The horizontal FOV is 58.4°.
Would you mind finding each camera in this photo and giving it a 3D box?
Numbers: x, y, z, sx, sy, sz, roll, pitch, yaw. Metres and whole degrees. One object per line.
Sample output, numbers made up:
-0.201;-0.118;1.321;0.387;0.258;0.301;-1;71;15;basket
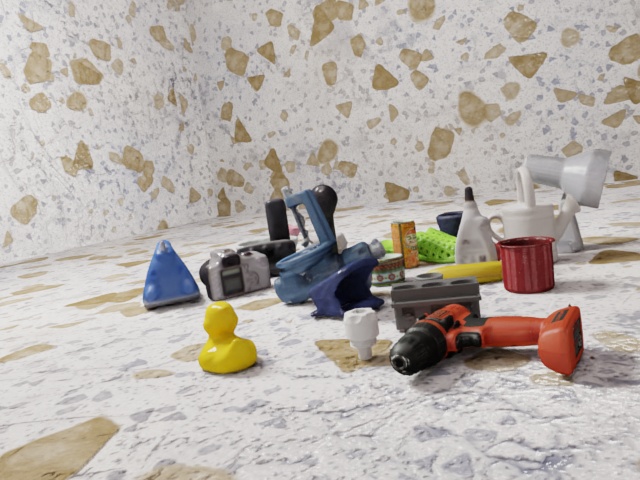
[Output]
-0.200;0.065;1.258;0.143;0.101;0.136;-12;9;-32;camera

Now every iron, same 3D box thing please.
-0.337;0.061;1.265;0.119;0.141;0.258;-10;8;-15;iron

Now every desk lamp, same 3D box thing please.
0.516;-0.083;1.222;0.202;0.213;0.118;-4;9;28;desk lamp

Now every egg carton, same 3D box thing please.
0.015;0.024;1.475;0.107;0.069;0.150;-6;7;9;egg carton

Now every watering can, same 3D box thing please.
0.423;-0.051;1.145;0.173;0.194;0.101;-9;8;-9;watering can

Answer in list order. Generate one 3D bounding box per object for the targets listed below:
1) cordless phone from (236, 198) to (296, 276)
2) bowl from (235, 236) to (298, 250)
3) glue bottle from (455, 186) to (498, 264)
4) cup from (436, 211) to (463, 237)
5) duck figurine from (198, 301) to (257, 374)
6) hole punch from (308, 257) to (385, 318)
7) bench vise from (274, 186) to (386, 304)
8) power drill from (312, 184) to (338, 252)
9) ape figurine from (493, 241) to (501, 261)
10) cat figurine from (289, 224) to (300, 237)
-0.136;-0.005;1.396;0.148;0.185;0.094;-9;8;-12;cordless phone
-0.136;0.037;1.507;0.167;0.075;0.167;-7;7;1;bowl
0.291;-0.015;1.087;0.077;0.173;0.037;-2;9;35;glue bottle
0.332;-0.021;1.392;0.091;0.095;0.118;-6;8;13;cup
-0.128;0.126;0.769;0.078;0.086;0.104;-12;9;-29;duck figurine
0.039;0.077;0.953;0.100;0.091;0.109;-1;10;41;hole punch
0.009;0.002;1.057;0.207;0.220;0.121;-8;8;-5;bench vise
0.017;-0.028;1.327;0.075;0.208;0.229;-8;7;-1;power drill
0.321;0.014;1.145;0.077;0.092;0.076;-4;8;28;ape figurine
-0.106;-0.005;1.629;0.067;0.118;0.127;-13;9;-36;cat figurine
